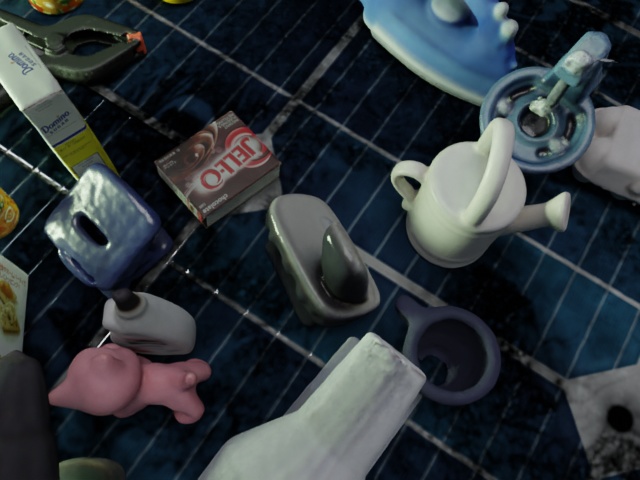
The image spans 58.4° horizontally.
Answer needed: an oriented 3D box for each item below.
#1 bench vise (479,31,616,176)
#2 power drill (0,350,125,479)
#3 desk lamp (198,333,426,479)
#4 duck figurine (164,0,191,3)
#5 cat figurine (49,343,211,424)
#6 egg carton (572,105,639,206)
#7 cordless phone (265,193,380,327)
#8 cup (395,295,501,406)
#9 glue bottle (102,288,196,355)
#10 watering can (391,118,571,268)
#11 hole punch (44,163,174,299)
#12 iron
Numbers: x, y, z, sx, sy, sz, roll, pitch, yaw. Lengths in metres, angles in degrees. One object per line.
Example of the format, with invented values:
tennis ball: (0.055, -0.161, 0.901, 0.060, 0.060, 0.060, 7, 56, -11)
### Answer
bench vise: (0.251, -0.168, 0.618, 0.121, 0.220, 0.207, 23, 69, 5)
power drill: (-0.214, 0.216, 0.439, 0.075, 0.208, 0.229, -1, 69, -5)
desk lamp: (0.008, 0.162, 0.475, 0.118, 0.213, 0.203, 38, 71, 10)
duck figurine: (-0.180, -0.365, 0.732, 0.077, 0.086, 0.105, 28, 69, 6)
cat figurine: (-0.171, 0.129, 0.525, 0.128, 0.118, 0.067, 3, 69, -3)
egg carton: (0.379, -0.092, 0.680, 0.150, 0.069, 0.107, 25, 69, 5)
cordless phone: (0.005, 0.002, 0.552, 0.094, 0.185, 0.147, -28, 73, -14)
cup: (0.110, 0.111, 0.567, 0.092, 0.095, 0.117, -39, 76, -17)
glue bottle: (-0.160, 0.072, 0.518, 0.078, 0.173, 0.037, -1, 69, -4)
watering can: (0.162, -0.049, 0.579, 0.173, 0.194, 0.101, -2, 69, -5)
hole punch: (-0.219, -0.006, 0.588, 0.108, 0.091, 0.101, 41, 72, 11)
iron: (0.164, -0.278, 0.696, 0.119, 0.141, 0.258, -42, 77, -17)
